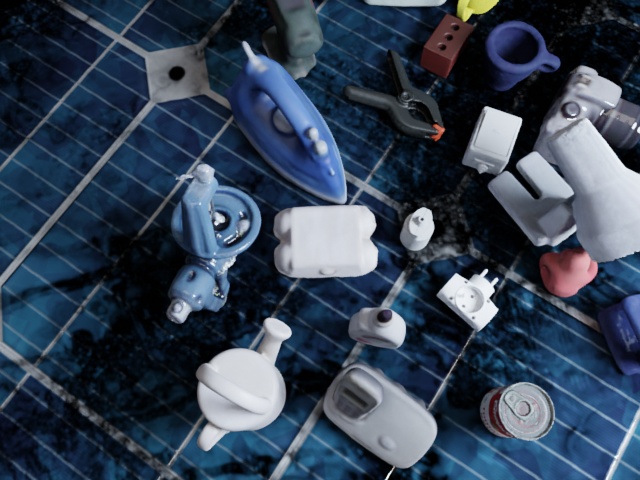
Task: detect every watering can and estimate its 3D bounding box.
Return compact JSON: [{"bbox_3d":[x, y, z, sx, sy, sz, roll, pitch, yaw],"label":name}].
[{"bbox_3d":[-0.098,0.179,0.715,0.101,0.194,0.173,10,73,4],"label":"watering can"}]

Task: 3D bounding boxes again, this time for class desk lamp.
[{"bbox_3d":[0.346,-0.059,0.772,0.118,0.213,0.203,-35,75,-9],"label":"desk lamp"}]

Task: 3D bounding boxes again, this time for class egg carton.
[{"bbox_3d":[0.008,0.003,0.833,0.150,0.069,0.107,-3,73,0],"label":"egg carton"}]

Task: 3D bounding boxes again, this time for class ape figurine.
[{"bbox_3d":[0.352,0.038,0.805,0.077,0.092,0.076,29,75,10],"label":"ape figurine"}]

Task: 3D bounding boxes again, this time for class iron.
[{"bbox_3d":[-0.040,-0.175,0.851,0.119,0.141,0.258,-36,76,-10],"label":"iron"}]

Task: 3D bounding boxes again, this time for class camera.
[{"bbox_3d":[0.418,-0.182,0.868,0.136,0.101,0.143,26,75,9],"label":"camera"}]

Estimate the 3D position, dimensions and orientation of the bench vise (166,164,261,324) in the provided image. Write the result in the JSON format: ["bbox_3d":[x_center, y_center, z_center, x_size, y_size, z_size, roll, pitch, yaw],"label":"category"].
[{"bbox_3d":[-0.144,0.004,0.756,0.121,0.220,0.207,2,73,2],"label":"bench vise"}]

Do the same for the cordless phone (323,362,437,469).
[{"bbox_3d":[0.077,0.213,0.706,0.147,0.185,0.094,32,76,10],"label":"cordless phone"}]

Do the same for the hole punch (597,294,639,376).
[{"bbox_3d":[0.452,0.121,0.778,0.101,0.091,0.108,-17,73,-4],"label":"hole punch"}]

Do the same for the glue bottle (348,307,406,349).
[{"bbox_3d":[0.078,0.110,0.744,0.078,0.173,0.037,9,73,4],"label":"glue bottle"}]

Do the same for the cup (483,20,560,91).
[{"bbox_3d":[0.308,-0.276,0.902,0.117,0.095,0.092,21,74,7],"label":"cup"}]

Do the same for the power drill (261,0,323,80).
[{"bbox_3d":[-0.057,-0.355,0.873,0.075,0.208,0.229,-21,73,-5],"label":"power drill"}]
